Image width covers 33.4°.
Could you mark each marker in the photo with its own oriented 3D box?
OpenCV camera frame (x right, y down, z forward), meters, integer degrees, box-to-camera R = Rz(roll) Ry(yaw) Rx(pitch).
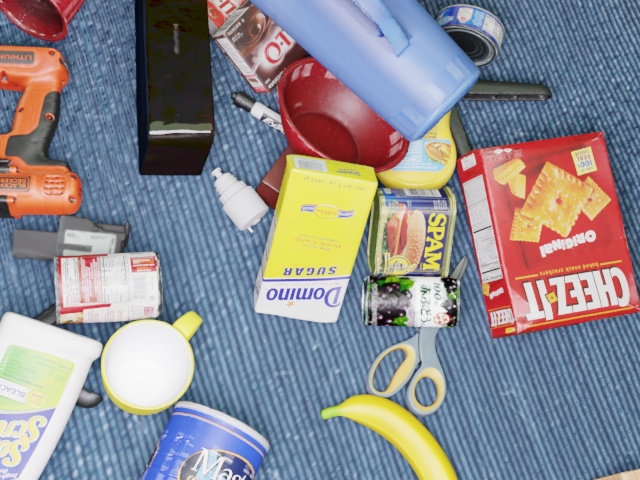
[{"bbox_3d":[-0.049,-0.137,1.232,0.121,0.020,0.020,31,66,-1],"label":"marker"}]

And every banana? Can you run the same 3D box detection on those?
[{"bbox_3d":[0.092,0.227,1.129,0.198,0.037,0.069,42,81,4],"label":"banana"}]

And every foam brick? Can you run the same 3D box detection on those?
[{"bbox_3d":[-0.029,-0.071,1.196,0.053,0.051,0.078,36,67,-2],"label":"foam brick"}]

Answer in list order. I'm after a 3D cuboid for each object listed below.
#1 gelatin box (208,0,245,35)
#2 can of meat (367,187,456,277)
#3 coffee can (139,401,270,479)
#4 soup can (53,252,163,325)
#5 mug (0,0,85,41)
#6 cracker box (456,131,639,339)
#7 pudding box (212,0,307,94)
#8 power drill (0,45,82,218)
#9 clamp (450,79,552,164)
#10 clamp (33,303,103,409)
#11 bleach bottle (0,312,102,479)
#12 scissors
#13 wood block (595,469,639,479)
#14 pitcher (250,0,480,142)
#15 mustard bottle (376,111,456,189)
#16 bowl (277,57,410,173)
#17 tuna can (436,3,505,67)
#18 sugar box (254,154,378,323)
[{"bbox_3d":[-0.106,-0.276,1.261,0.073,0.030,0.089,-36,82,-22],"label":"gelatin box"},{"bbox_3d":[0.100,-0.008,1.180,0.084,0.057,0.102,1,115,-7],"label":"can of meat"},{"bbox_3d":[-0.123,0.241,1.031,0.103,0.103,0.140,27,67,-4],"label":"coffee can"},{"bbox_3d":[-0.210,0.047,1.053,0.102,0.069,0.068,-3,71,-13],"label":"soup can"},{"bbox_3d":[-0.312,-0.284,1.190,0.117,0.093,0.081,10,57,29],"label":"mug"},{"bbox_3d":[0.261,-0.007,1.215,0.164,0.072,0.214,-8,83,-18],"label":"cracker box"},{"bbox_3d":[-0.058,-0.238,1.233,0.113,0.039,0.090,-49,117,-18],"label":"pudding box"},{"bbox_3d":[-0.341,-0.112,1.129,0.184,0.057,0.187,2,71,-6],"label":"power drill"},{"bbox_3d":[0.166,-0.177,1.287,0.210,0.036,0.164,42,75,6],"label":"clamp"},{"bbox_3d":[-0.300,0.127,1.065,0.171,0.039,0.120,-16,72,-17],"label":"clamp"},{"bbox_3d":[-0.296,0.200,1.007,0.102,0.068,0.251,20,82,-11],"label":"bleach bottle"},{"bbox_3d":[0.134,0.114,1.188,0.096,0.016,0.201,44,67,7],"label":"scissors"},{"bbox_3d":[0.363,0.344,1.123,0.090,0.091,0.206,-8,73,-17],"label":"wood block"},{"bbox_3d":[0.052,-0.224,1.135,0.243,0.145,0.149,44,42,2],"label":"pitcher"},{"bbox_3d":[0.108,-0.110,1.227,0.096,0.058,0.191,1,84,0],"label":"mustard bottle"},{"bbox_3d":[0.016,-0.124,1.170,0.162,0.055,0.162,16,49,-20],"label":"bowl"},{"bbox_3d":[0.178,-0.246,1.292,0.086,0.086,0.033,21,69,-6],"label":"tuna can"},{"bbox_3d":[-0.007,0.002,1.116,0.093,0.176,0.048,9,27,-11],"label":"sugar box"}]
